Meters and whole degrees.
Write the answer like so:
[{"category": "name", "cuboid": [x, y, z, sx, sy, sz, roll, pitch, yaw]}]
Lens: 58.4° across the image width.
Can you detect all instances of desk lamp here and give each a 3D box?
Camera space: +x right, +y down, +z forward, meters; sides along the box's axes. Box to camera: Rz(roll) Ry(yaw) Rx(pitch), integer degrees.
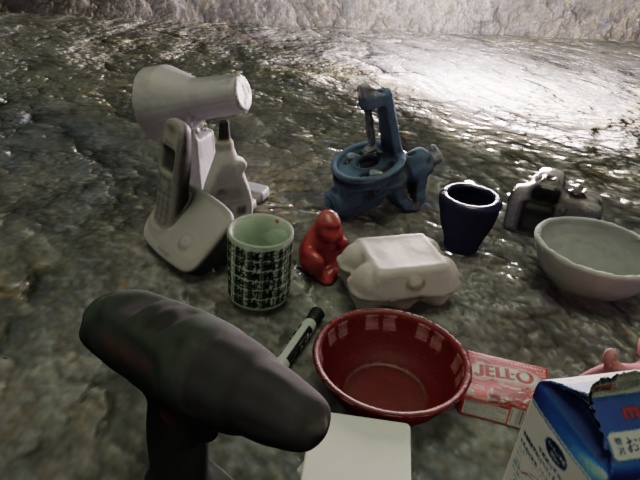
[{"category": "desk lamp", "cuboid": [-0.187, -0.168, 0.921, 0.203, 0.214, 0.118, 12, 31, 12]}]

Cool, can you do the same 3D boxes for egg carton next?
[{"category": "egg carton", "cuboid": [0.101, 0.043, 0.746, 0.150, 0.069, 0.107, -5, 32, -16]}]

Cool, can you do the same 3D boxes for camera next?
[{"category": "camera", "cuboid": [0.392, -0.070, 0.953, 0.143, 0.101, 0.137, 16, 32, 18]}]

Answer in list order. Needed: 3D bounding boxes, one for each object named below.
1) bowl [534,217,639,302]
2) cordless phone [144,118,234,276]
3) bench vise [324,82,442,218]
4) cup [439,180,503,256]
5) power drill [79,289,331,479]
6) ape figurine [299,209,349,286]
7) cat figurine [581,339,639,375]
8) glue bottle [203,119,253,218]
[{"category": "bowl", "cuboid": [0.376, 0.036, 0.795, 0.167, 0.075, 0.167, 4, 30, -2]}, {"category": "cordless phone", "cuboid": [-0.175, -0.058, 0.763, 0.094, 0.185, 0.147, -23, 40, -39]}, {"category": "bench vise", "cuboid": [0.104, -0.152, 0.931, 0.121, 0.220, 0.208, 30, 38, 36]}, {"category": "cup", "cuboid": [0.219, -0.033, 0.868, 0.091, 0.095, 0.118, 8, 30, 6]}, {"category": "power drill", "cuboid": [-0.088, 0.138, 0.417, 0.228, 0.208, 0.076, 26, 36, 32]}, {"category": "ape figurine", "cuboid": [0.007, 0.003, 0.778, 0.078, 0.092, 0.076, -14, 35, -29]}, {"category": "cat figurine", "cuboid": [0.340, 0.127, 0.591, 0.128, 0.118, 0.067, -3, 31, -13]}, {"category": "glue bottle", "cuboid": [-0.137, -0.093, 0.840, 0.078, 0.173, 0.037, -8, 33, -21]}]
